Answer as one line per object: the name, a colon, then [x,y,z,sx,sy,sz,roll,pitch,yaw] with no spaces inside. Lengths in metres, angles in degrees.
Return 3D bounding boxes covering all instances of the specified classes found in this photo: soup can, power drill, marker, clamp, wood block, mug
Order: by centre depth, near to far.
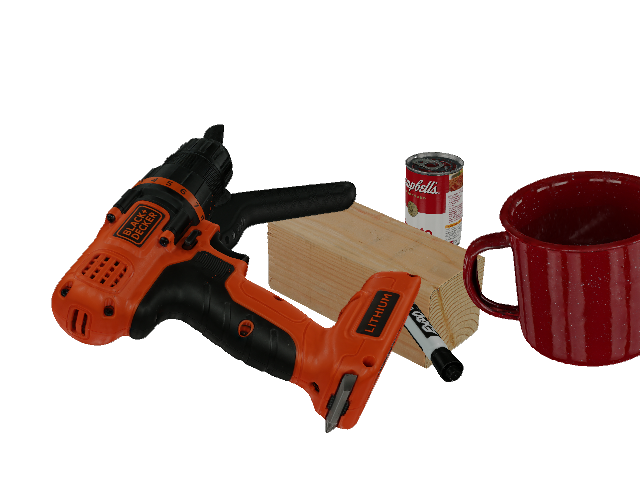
mug: [0.140,0.018,0.605,0.117,0.081,0.093,-6,28,8]
power drill: [-0.040,0.020,0.637,0.188,0.057,0.184,22,42,7]
marker: [0.080,0.072,0.831,0.020,0.020,0.121,0,27,-20]
clamp: [-0.096,-0.034,0.901,0.165,0.036,0.209,31,44,34]
wood block: [0.051,0.033,1.070,0.206,0.091,0.090,25,39,34]
soup can: [0.133,-0.045,1.259,0.068,0.102,0.068,-1,25,0]
